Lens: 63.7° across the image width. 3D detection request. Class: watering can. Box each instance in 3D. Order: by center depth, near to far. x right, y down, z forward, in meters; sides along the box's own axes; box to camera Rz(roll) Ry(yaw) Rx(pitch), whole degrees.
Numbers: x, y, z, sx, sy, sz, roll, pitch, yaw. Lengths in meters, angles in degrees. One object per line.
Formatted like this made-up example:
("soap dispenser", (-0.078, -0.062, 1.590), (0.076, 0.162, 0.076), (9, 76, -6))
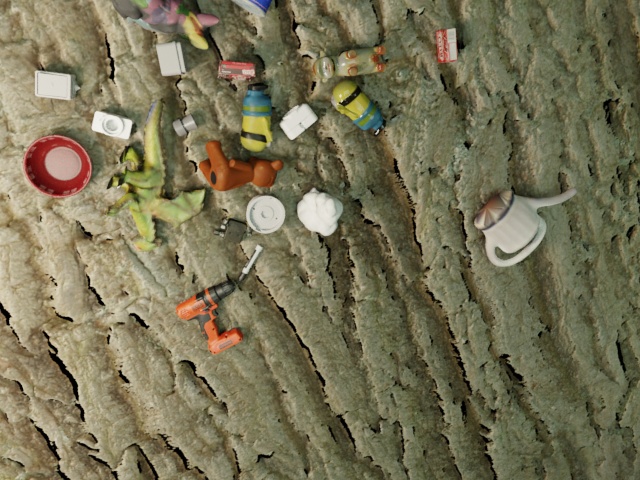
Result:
("watering can", (0.633, -0.079, 1.617), (0.222, 0.105, 0.346), (37, 95, -18))

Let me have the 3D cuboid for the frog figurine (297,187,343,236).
("frog figurine", (0.004, -0.073, 1.448), (0.123, 0.161, 0.135), (-23, 109, -4))

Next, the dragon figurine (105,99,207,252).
("dragon figurine", (-0.422, -0.144, 1.380), (0.241, 0.124, 0.407), (25, 102, -32))
